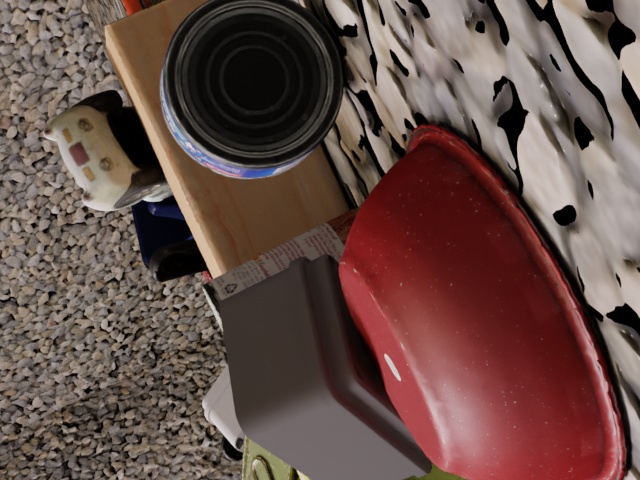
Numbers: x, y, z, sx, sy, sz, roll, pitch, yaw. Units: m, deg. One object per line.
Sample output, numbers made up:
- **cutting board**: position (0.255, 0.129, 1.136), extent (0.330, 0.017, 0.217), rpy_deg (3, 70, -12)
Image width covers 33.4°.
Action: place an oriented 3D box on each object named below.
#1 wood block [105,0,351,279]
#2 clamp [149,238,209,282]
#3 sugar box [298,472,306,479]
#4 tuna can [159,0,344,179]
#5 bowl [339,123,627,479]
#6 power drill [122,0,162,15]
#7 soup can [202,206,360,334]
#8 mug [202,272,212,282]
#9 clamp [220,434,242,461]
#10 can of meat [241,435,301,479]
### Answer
- **wood block**: position (-0.049, -0.048, 0.665), extent (0.206, 0.090, 0.091), rpy_deg (66, 172, -5)
- **clamp**: position (-0.059, 0.004, 0.792), extent (0.171, 0.120, 0.039), rpy_deg (-90, 25, -64)
- **sugar box**: position (0.034, 0.160, 0.749), extent (0.048, 0.093, 0.176), rpy_deg (39, 156, 55)
- **tuna can**: position (-0.032, -0.073, 0.503), extent (0.086, 0.086, 0.034), rpy_deg (64, 170, -1)
- **bowl**: position (0.052, 0.038, 0.423), extent (0.162, 0.055, 0.162), rpy_deg (62, 172, 15)
- **power drill**: position (-0.097, -0.114, 0.864), extent (0.184, 0.057, 0.187), rpy_deg (61, 171, 28)
- **soup can**: position (-0.005, 0.032, 0.586), extent (0.068, 0.102, 0.068), rpy_deg (61, 171, 16)
- **mug**: position (-0.078, 0.008, 1.029), extent (0.117, 0.081, 0.093), rpy_deg (64, 172, 2)
- **clamp**: position (-0.051, 0.107, 1.027), extent (0.036, 0.165, 0.210), rpy_deg (33, -169, -20)
- **can of meat**: position (-0.007, 0.151, 0.790), extent (0.058, 0.083, 0.102), rpy_deg (26, 117, 48)
